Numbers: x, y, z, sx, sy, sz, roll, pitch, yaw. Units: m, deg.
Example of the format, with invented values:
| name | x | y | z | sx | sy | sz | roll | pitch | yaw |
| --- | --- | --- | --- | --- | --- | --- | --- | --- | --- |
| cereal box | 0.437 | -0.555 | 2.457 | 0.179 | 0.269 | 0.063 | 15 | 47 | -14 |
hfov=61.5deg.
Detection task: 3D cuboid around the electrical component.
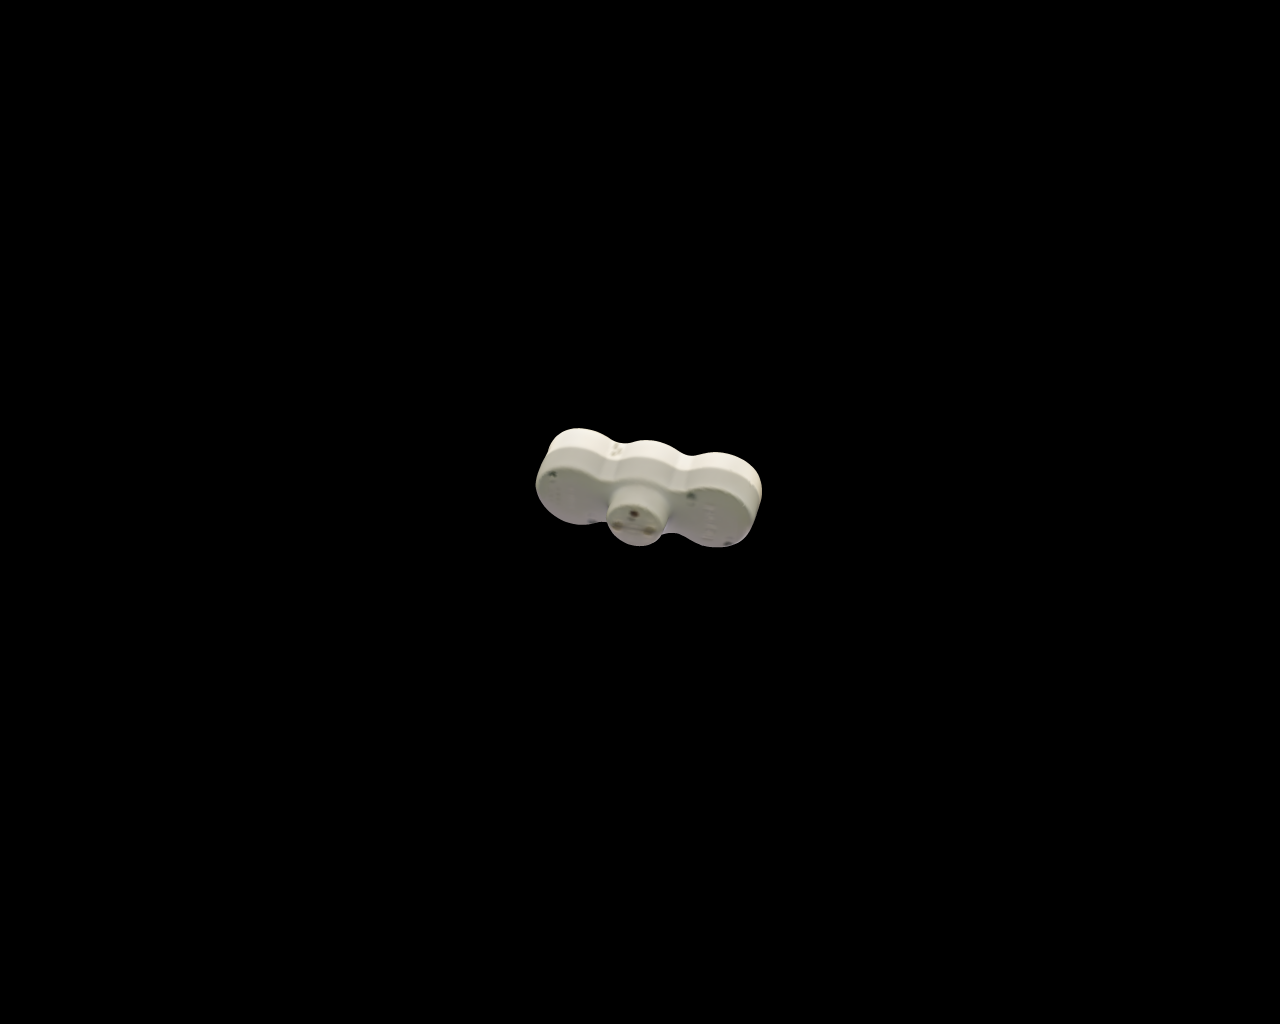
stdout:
| name | x | y | z | sx | sy | sz | roll | pitch | yaw |
| --- | --- | --- | --- | --- | --- | --- | --- | --- | --- |
| electrical component | 0.001 | -0.003 | 0.650 | 0.138 | 0.052 | 0.074 | 10 | 43 | 11 |
